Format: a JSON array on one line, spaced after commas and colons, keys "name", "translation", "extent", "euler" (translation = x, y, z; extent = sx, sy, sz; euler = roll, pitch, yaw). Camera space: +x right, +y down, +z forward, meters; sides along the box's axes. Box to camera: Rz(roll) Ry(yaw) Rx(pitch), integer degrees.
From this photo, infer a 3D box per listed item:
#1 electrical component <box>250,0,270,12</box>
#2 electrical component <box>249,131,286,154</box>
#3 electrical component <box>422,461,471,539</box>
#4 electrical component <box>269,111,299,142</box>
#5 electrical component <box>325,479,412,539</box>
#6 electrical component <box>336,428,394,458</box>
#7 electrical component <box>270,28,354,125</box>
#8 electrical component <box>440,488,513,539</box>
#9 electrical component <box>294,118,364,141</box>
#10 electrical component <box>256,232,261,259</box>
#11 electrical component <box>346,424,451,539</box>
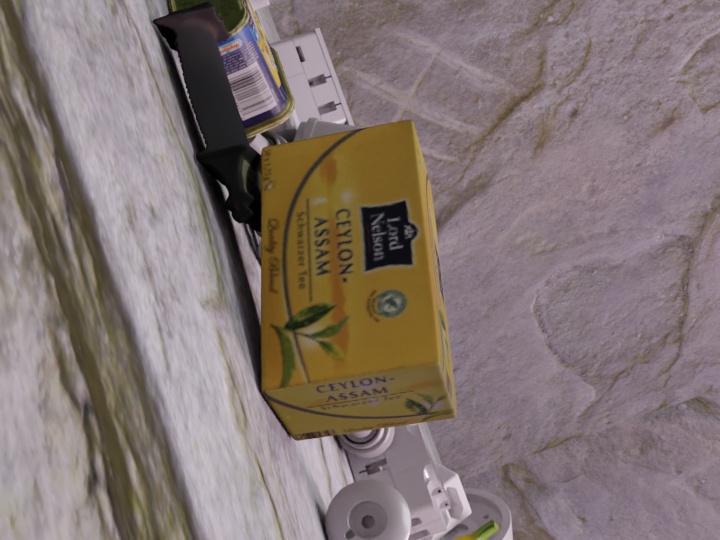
[{"name": "electrical component", "translation": [-0.105, -0.211, 0.864], "extent": [0.043, 0.062, 0.043], "euler": [-20, 90, -88]}, {"name": "electrical component", "translation": [-0.071, -0.083, 0.793], "extent": [0.062, 0.048, 0.048], "euler": [54, 15, -57]}, {"name": "electrical component", "translation": [0.048, 0.208, 0.975], "extent": [0.077, 0.066, 0.047], "euler": [19, -45, 54]}, {"name": "electrical component", "translation": [-0.079, -0.125, 0.895], "extent": [0.099, 0.048, 0.099], "euler": [65, 6, -65]}, {"name": "electrical component", "translation": [0.006, 0.150, 0.617], "extent": [0.062, 0.048, 0.048], "euler": [82, -10, -64]}, {"name": "electrical component", "translation": [0.002, 0.117, 0.808], "extent": [0.062, 0.043, 0.043], "euler": [59, 11, -72]}, {"name": "electrical component", "translation": [-0.049, -0.120, 1.022], "extent": [0.186, 0.060, 0.105], "euler": [70, -19, -5]}, {"name": "electrical component", "translation": [0.095, 0.266, 1.025], "extent": [0.108, 0.108, 0.060], "euler": [-105, -179, -65]}, {"name": "electrical component", "translation": [-0.025, -0.048, 0.864], "extent": [0.108, 0.056, 0.108], "euler": [66, 38, -63]}, {"name": "electrical component", "translation": [-0.048, -0.034, 0.744], "extent": [0.078, 0.058, 0.057], "euler": [66, 2, -61]}, {"name": "electrical component", "translation": [0.018, 0.127, 0.898], "extent": [0.105, 0.060, 0.186], "euler": [66, 5, -65]}]
